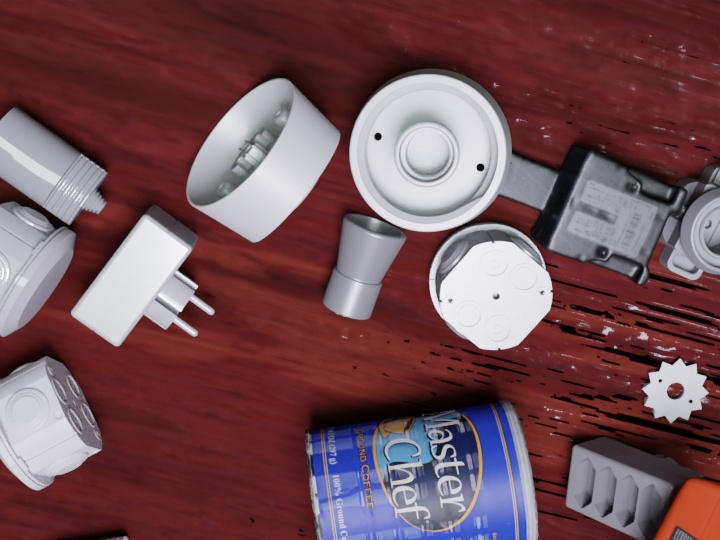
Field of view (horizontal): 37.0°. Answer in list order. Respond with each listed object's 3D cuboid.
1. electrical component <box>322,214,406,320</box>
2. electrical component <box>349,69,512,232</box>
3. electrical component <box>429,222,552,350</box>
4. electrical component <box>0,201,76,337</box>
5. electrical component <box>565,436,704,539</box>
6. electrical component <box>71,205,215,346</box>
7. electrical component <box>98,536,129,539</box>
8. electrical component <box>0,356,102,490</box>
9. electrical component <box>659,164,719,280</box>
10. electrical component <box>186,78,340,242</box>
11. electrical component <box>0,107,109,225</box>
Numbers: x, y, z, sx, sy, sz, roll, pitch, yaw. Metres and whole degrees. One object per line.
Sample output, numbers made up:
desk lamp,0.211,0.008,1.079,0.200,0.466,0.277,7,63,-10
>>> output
electrical component,0.000,0.000,0.722,0.044,0.044,0.065,18,105,-7
electrical component,0.044,-0.075,0.689,0.108,0.060,0.108,1,99,6
electrical component,0.088,0.011,0.722,0.080,0.051,0.080,0,104,-1
electrical component,-0.223,-0.002,0.690,0.051,0.080,0.080,33,98,-4
electrical component,0.202,0.151,0.753,0.076,0.083,0.047,-5,105,-41
electrical component,-0.133,0.014,0.714,0.076,0.047,0.083,37,98,-10
electrical component,-0.203,0.214,0.754,0.081,0.043,0.043,-8,102,-1
electrical component,-0.212,0.100,0.712,0.051,0.080,0.080,-28,102,-3
electrical component,0.237,-0.029,0.720,0.058,0.057,0.078,24,100,-8
electrical component,-0.061,-0.069,0.677,0.064,0.099,0.099,38,98,-16
electrical component,-0.200,-0.064,0.695,0.081,0.043,0.043,36,98,-10
